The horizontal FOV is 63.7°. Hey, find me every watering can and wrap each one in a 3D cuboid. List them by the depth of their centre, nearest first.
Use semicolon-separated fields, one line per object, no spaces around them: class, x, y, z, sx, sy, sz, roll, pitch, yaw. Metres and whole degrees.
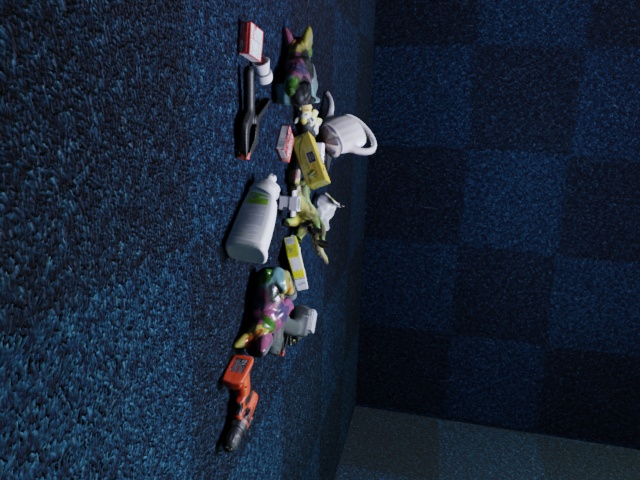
watering can;0.064;-0.436;1.971;0.227;0.352;0.101;-26;155;-35

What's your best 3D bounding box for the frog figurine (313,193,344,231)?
frog figurine;0.006;-0.103;2.044;0.159;0.123;0.138;-50;-179;7

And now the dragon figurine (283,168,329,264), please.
dragon figurine;-0.035;-0.100;1.758;0.402;0.122;0.248;63;24;-58
